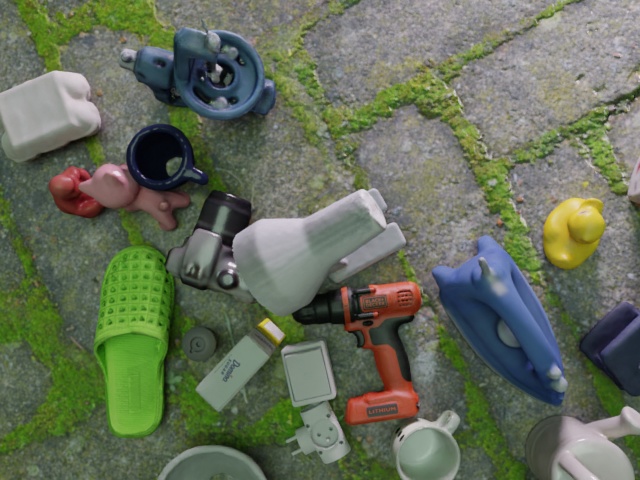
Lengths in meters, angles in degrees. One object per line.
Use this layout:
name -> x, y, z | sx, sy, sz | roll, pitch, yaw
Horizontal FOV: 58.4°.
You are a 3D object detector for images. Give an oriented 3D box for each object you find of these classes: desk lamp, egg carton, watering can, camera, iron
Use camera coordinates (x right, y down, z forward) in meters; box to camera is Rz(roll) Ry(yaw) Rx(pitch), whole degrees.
desk lamp -> 0.007, 0.003, 0.736 | 0.203, 0.213, 0.118 | -30, 85, 1
egg carton -> -0.402, -0.182, 0.843 | 0.150, 0.069, 0.107 | -23, 85, 2
watering can -> 0.335, 0.284, 0.710 | 0.101, 0.194, 0.173 | 15, 88, 5
camera -> -0.131, 0.006, 0.800 | 0.143, 0.101, 0.137 | 18, 88, 4
iron -> 0.261, 0.121, 0.750 | 0.118, 0.141, 0.258 | -34, 85, 1

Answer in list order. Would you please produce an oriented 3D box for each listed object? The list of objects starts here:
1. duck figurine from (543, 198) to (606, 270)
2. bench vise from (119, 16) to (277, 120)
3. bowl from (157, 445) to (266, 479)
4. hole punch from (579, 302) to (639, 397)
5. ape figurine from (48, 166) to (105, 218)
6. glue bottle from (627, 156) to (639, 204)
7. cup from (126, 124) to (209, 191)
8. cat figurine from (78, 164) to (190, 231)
duck figurine -> 0.354, -0.011, 0.781 | 0.077, 0.086, 0.105 | 22, 88, 5
bench vise -> -0.172, -0.219, 0.756 | 0.207, 0.220, 0.121 | -6, 86, 3
bowl -> -0.142, 0.359, 0.793 | 0.167, 0.075, 0.167 | 0, 87, 3
hole punch -> 0.427, 0.146, 0.765 | 0.108, 0.091, 0.101 | -45, 85, 0
ape figurine -> -0.354, -0.070, 0.822 | 0.076, 0.092, 0.078 | -10, 86, 3
glue bottle -> 0.457, -0.092, 0.736 | 0.037, 0.173, 0.078 | 14, 87, 5
cup -> -0.203, -0.105, 0.814 | 0.117, 0.095, 0.092 | 26, 88, 5
cat figurine -> -0.262, -0.066, 0.804 | 0.127, 0.118, 0.067 | 23, 88, 5
